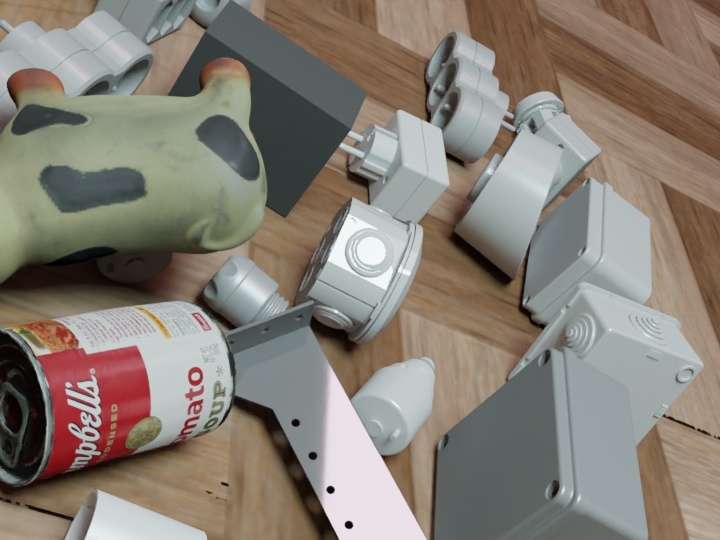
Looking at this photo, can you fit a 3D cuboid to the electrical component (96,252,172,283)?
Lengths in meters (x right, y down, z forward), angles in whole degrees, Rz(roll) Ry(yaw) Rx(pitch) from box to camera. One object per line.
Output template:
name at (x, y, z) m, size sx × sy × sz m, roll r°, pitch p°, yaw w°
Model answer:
electrical component at (-0.128, -0.029, 0.589) m, size 0.040 × 0.040 × 0.078 m, roll 10°, pitch 46°, yaw -35°

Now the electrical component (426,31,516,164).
electrical component at (0.100, -0.139, 0.900) m, size 0.074 × 0.052 × 0.138 m, roll 25°, pitch 38°, yaw -19°

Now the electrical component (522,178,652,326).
electrical component at (0.168, -0.006, 0.800) m, size 0.057 × 0.078 × 0.113 m, roll 35°, pitch 36°, yaw -12°

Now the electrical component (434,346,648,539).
electrical component at (0.093, 0.115, 0.575) m, size 0.056 × 0.108 × 0.108 m, roll 30°, pitch 37°, yaw -18°

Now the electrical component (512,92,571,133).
electrical component at (0.164, -0.123, 0.949) m, size 0.066 × 0.048 × 0.055 m, roll 2°, pitch 57°, yaw -41°

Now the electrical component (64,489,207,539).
electrical component at (-0.084, 0.128, 0.457) m, size 0.081 × 0.043 × 0.043 m, roll 27°, pitch 38°, yaw -18°

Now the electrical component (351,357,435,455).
electrical component at (0.023, 0.073, 0.615) m, size 0.040 × 0.040 × 0.078 m, roll 43°, pitch 36°, yaw 4°

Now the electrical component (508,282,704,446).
electrical component at (0.160, 0.067, 0.698) m, size 0.100 × 0.099 × 0.048 m, roll 20°, pitch 27°, yaw -26°

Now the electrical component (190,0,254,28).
electrical component at (-0.099, -0.208, 0.804) m, size 0.048 × 0.048 × 0.062 m, roll 42°, pitch 29°, yaw 3°

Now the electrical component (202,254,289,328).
electrical component at (-0.057, 0.021, 0.605) m, size 0.061 × 0.035 × 0.035 m, roll 40°, pitch 35°, yaw -6°

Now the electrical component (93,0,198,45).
electrical component at (-0.157, -0.200, 0.738) m, size 0.077 × 0.047 × 0.065 m, roll 40°, pitch 36°, yaw 0°

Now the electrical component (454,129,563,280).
electrical component at (0.114, -0.050, 0.785) m, size 0.064 × 0.099 × 0.099 m, roll 33°, pitch 36°, yaw 2°

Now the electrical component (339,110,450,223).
electrical component at (0.018, -0.080, 0.769) m, size 0.077 × 0.047 × 0.065 m, roll 22°, pitch 39°, yaw -22°

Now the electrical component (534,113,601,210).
electrical component at (0.147, -0.082, 0.871) m, size 0.047 × 0.065 × 0.077 m, roll 46°, pitch 36°, yaw 8°

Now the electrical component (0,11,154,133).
electrical component at (-0.186, -0.118, 0.620) m, size 0.074 × 0.052 × 0.138 m, roll 40°, pitch 35°, yaw 0°

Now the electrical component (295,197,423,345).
electrical component at (0.000, 0.000, 0.641) m, size 0.051 × 0.080 × 0.080 m, roll 27°, pitch 37°, yaw -9°
